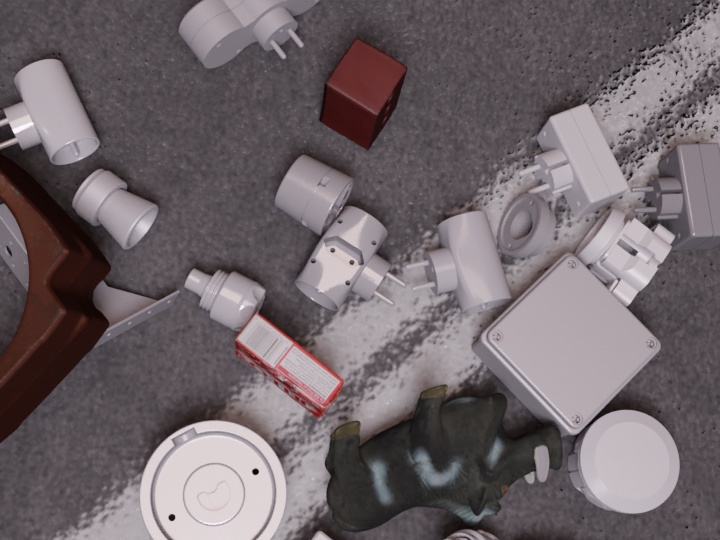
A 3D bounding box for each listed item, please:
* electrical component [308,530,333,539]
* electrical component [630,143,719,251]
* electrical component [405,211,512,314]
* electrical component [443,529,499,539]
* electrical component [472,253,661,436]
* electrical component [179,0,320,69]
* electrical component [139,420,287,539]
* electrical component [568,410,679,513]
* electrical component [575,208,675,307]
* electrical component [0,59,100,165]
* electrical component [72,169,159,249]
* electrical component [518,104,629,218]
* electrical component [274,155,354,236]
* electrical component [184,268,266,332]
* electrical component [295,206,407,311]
[{"bbox_3d":[-0.030,0.248,0.815,0.066,0.047,0.076,38,74,4],"label":"electrical component"},{"bbox_3d":[0.271,-0.062,0.928,0.076,0.047,0.083,-3,76,-7],"label":"electrical component"},{"bbox_3d":[0.078,-0.002,0.893,0.079,0.044,0.077,-13,77,-9],"label":"electrical component"},{"bbox_3d":[0.079,0.217,0.813,0.048,0.062,0.048,-14,61,28],"label":"electrical component"},{"bbox_3d":[0.167,0.062,0.880,0.109,0.056,0.108,-42,83,-14],"label":"electrical component"},{"bbox_3d":[-0.079,-0.215,0.928,0.138,0.052,0.073,-36,82,-13],"label":"electrical component"},{"bbox_3d":[-0.111,0.172,0.820,0.108,0.060,0.108,1,75,-6],"label":"electrical component"},{"bbox_3d":[0.210,0.155,0.863,0.080,0.051,0.080,2,75,-6],"label":"electrical component"},{"bbox_3d":[0.219,-0.015,0.905,0.057,0.058,0.078,37,75,1],"label":"electrical component"},{"bbox_3d":[-0.268,-0.123,0.889,0.079,0.043,0.077,-25,79,-12],"label":"electrical component"},{"bbox_3d":[-0.199,-0.050,0.876,0.055,0.045,0.045,36,75,4],"label":"electrical component"},{"bbox_3d":[0.174,-0.087,0.924,0.076,0.047,0.083,-21,79,-11],"label":"electrical component"},{"bbox_3d":[-0.039,-0.063,0.893,0.047,0.055,0.055,30,74,6],"label":"electrical component"},{"bbox_3d":[-0.111,0.020,0.868,0.062,0.043,0.043,27,74,2],"label":"electrical component"},{"bbox_3d":[0.000,0.000,0.885,0.079,0.043,0.077,33,74,2],"label":"electrical component"}]
